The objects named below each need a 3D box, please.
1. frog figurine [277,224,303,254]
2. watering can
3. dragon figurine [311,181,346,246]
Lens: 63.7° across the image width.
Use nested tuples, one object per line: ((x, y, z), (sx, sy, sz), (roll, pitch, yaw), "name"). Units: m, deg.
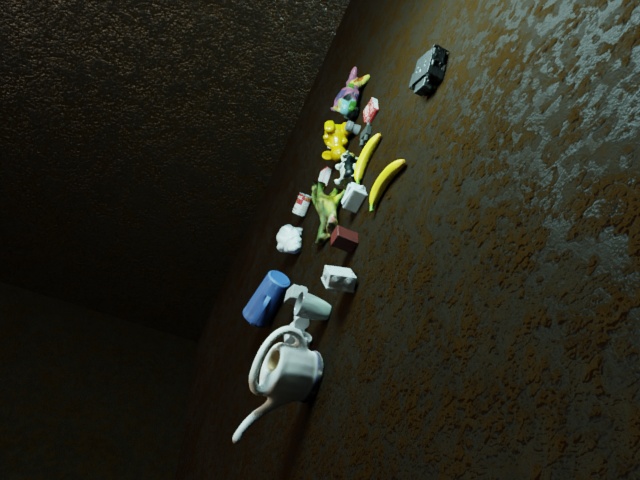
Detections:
((-0.141, 0.007, 2.311), (0.136, 0.122, 0.162), (-41, 14, 21), "frog figurine")
((-0.114, 0.422, 1.487), (0.104, 0.223, 0.349), (13, 82, 57), "watering can")
((0.006, -0.101, 2.009), (0.411, 0.122, 0.243), (-165, 88, -76), "dragon figurine")
